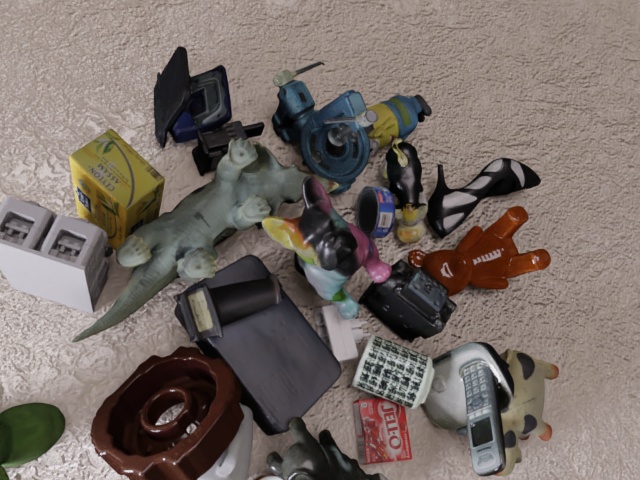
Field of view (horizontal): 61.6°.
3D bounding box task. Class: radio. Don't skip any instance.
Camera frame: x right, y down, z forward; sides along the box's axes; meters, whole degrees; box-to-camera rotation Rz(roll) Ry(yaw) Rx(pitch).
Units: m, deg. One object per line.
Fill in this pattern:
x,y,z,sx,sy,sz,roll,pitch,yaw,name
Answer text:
-0.085,0.142,0.752,0.131,0.073,0.229,-36,85,-29,radio

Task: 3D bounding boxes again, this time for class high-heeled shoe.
0.307,-0.068,0.977,0.249,0.086,0.145,2,70,-14,high-heeled shoe

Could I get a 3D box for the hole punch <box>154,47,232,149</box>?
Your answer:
-0.202,-0.219,0.841,0.092,0.116,0.142,8,62,-42,hole punch

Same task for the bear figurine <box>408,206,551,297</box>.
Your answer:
0.257,0.031,0.891,0.196,0.132,0.120,-11,72,-30,bear figurine

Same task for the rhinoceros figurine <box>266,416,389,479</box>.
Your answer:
0.019,0.300,0.690,0.190,0.112,0.073,42,77,-37,rhinoceros figurine

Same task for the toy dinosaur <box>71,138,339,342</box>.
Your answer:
-0.166,-0.015,0.750,0.405,0.192,0.131,-37,92,-13,toy dinosaur

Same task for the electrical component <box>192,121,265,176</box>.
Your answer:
-0.139,-0.149,0.854,0.119,0.075,0.048,-16,74,-28,electrical component

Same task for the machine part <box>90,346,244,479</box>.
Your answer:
-0.178,0.211,0.646,0.179,0.055,0.179,-13,36,9,machine part

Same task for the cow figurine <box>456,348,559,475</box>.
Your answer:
0.289,0.262,0.829,0.127,0.085,0.195,28,64,-14,cow figurine

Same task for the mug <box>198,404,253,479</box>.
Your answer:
-0.121,0.256,0.676,0.081,0.109,0.107,18,51,-10,mug

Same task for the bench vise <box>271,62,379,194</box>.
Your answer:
0.013,-0.183,0.837,0.129,0.241,0.223,-20,95,-22,bench vise

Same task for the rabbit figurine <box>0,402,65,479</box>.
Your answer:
-0.364,0.231,0.581,0.159,0.170,0.121,-29,75,15,rabbit figurine

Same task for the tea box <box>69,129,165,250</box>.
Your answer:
-0.268,-0.055,0.712,0.098,0.169,0.068,42,61,2,tea box

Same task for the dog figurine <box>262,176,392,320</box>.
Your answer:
-0.001,-0.002,0.729,0.108,0.219,0.192,-43,44,-3,dog figurine

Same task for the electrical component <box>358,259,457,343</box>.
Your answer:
0.135,0.093,0.815,0.115,0.134,0.058,37,61,0,electrical component

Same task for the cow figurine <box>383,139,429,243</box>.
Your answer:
0.148,-0.083,0.907,0.068,0.098,0.167,-9,68,5,cow figurine

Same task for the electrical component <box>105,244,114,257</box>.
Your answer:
-0.318,-0.004,0.718,0.094,0.063,0.021,19,70,37,electrical component

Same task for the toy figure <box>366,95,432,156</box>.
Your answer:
0.111,-0.209,0.965,0.180,0.082,0.089,-32,63,-20,toy figure

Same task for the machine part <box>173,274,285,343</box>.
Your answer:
-0.114,0.082,0.705,0.139,0.039,0.084,-19,66,-22,machine part

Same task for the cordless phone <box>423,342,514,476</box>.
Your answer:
0.204,0.248,0.753,0.088,0.146,0.184,34,40,-21,cordless phone
